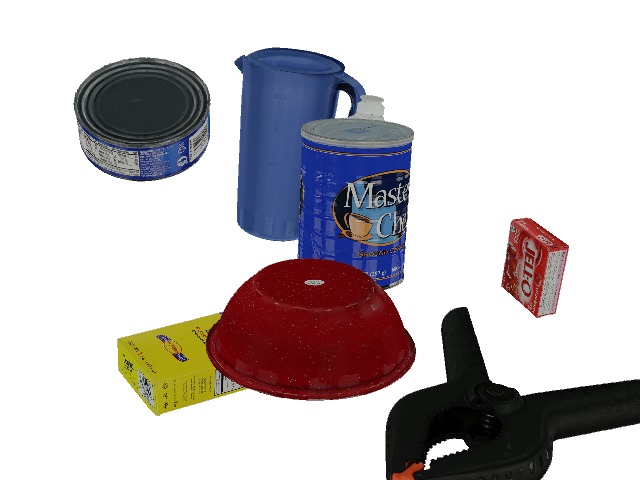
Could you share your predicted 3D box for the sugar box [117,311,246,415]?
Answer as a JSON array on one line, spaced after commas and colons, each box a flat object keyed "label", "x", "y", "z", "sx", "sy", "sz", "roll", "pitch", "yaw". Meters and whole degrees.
[{"label": "sugar box", "x": -0.104, "y": 0.114, "z": 1.070, "sx": 0.175, "sy": 0.048, "sz": 0.093, "roll": -16, "pitch": 33, "yaw": -29}]

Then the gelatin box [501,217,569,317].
[{"label": "gelatin box", "x": 0.237, "y": 0.029, "z": 1.190, "sx": 0.030, "sy": 0.089, "sz": 0.073, "roll": -9, "pitch": 31, "yaw": -23}]

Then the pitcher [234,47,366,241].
[{"label": "pitcher", "x": -0.038, "y": -0.124, "z": 1.410, "sx": 0.144, "sy": 0.243, "sz": 0.149, "roll": -3, "pitch": 24, "yaw": -23}]

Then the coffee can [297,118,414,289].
[{"label": "coffee can", "x": 0.031, "y": -0.035, "z": 0.987, "sx": 0.103, "sy": 0.140, "sz": 0.103, "roll": 2, "pitch": 17, "yaw": -1}]

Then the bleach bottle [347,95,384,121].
[{"label": "bleach bottle", "x": 0.045, "y": -0.041, "z": 1.240, "sx": 0.068, "sy": 0.251, "sz": 0.103, "roll": -1, "pitch": 22, "yaw": -23}]

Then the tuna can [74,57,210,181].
[{"label": "tuna can", "x": -0.113, "y": -0.078, "z": 0.686, "sx": 0.086, "sy": 0.086, "sz": 0.034, "roll": 0, "pitch": -43, "yaw": -5}]

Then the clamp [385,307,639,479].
[{"label": "clamp", "x": 0.095, "y": 0.099, "z": 0.631, "sx": 0.165, "sy": 0.036, "sz": 0.209, "roll": 20, "pitch": 30, "yaw": 39}]

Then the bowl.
[{"label": "bowl", "x": -0.006, "y": 0.056, "z": 0.808, "sx": 0.162, "sy": 0.055, "sz": 0.162, "roll": 2, "pitch": 23, "yaw": -1}]
